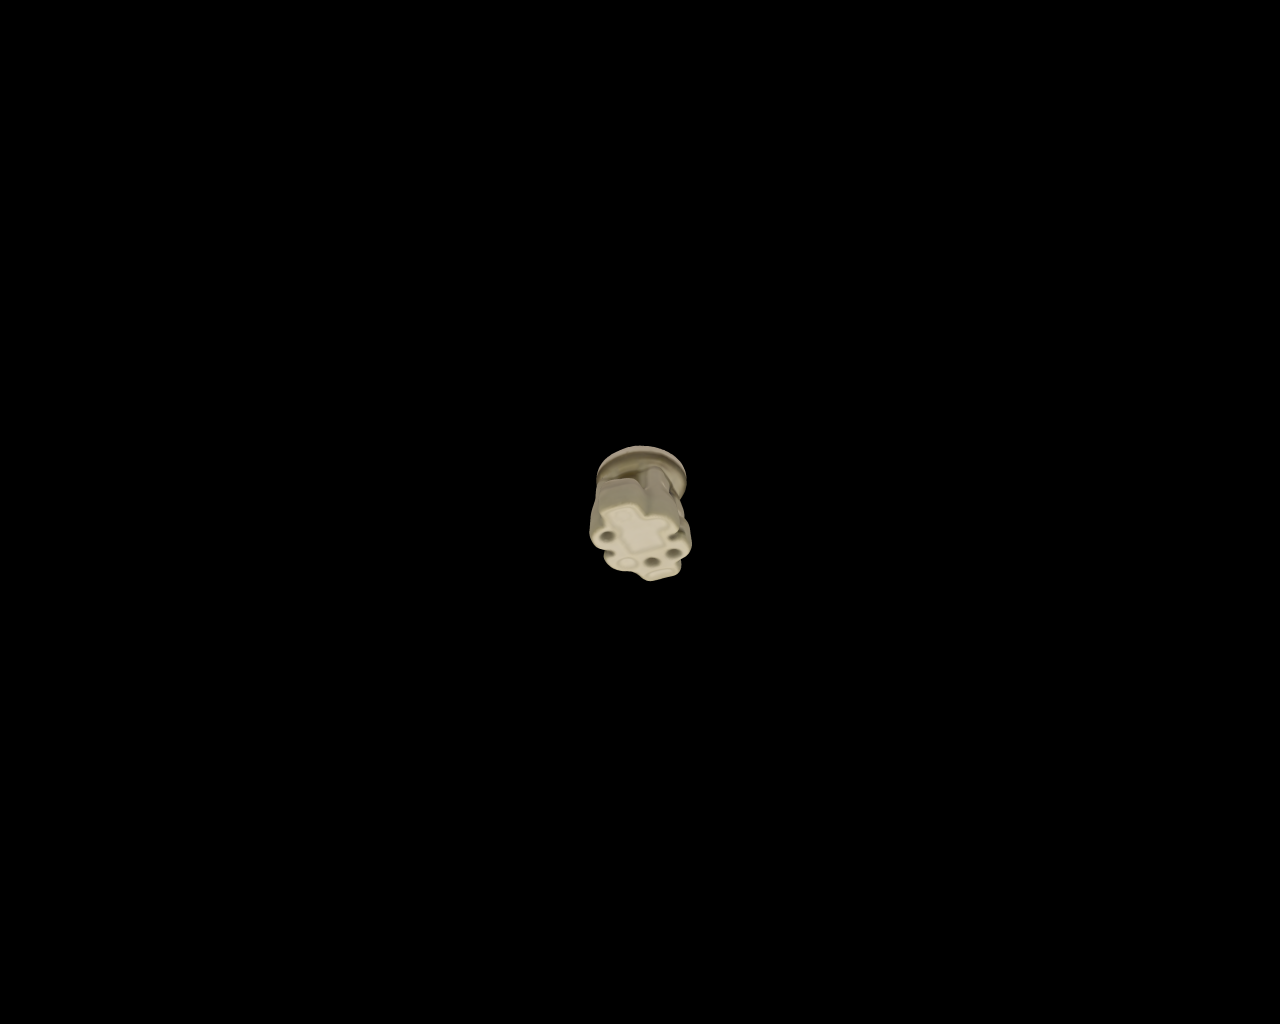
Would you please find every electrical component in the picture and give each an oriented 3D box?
[{"bbox_3d":[0.001,-0.003,0.650,0.058,0.057,0.078,-14,-42,17],"label":"electrical component"}]
